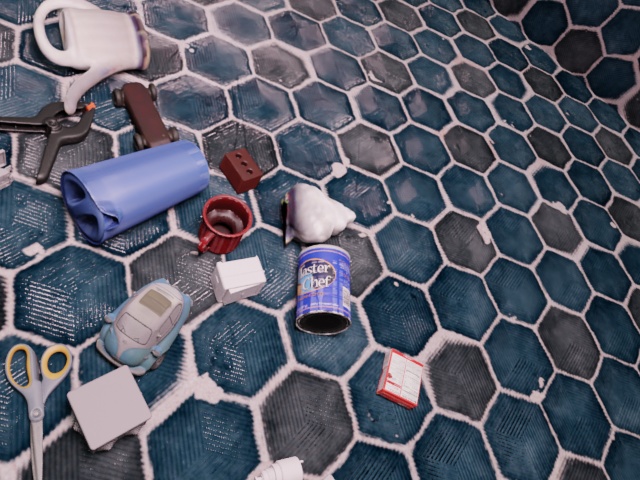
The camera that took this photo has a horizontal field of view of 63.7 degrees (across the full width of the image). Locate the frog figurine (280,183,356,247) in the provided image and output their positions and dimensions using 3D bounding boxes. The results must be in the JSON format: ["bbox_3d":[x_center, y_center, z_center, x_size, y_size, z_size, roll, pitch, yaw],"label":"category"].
[{"bbox_3d":[0.003,-0.054,1.067,0.159,0.120,0.140,-1,39,-13],"label":"frog figurine"}]

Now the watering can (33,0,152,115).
[{"bbox_3d":[-0.466,-0.393,1.083,0.225,0.102,0.353,-10,62,-31],"label":"watering can"}]
